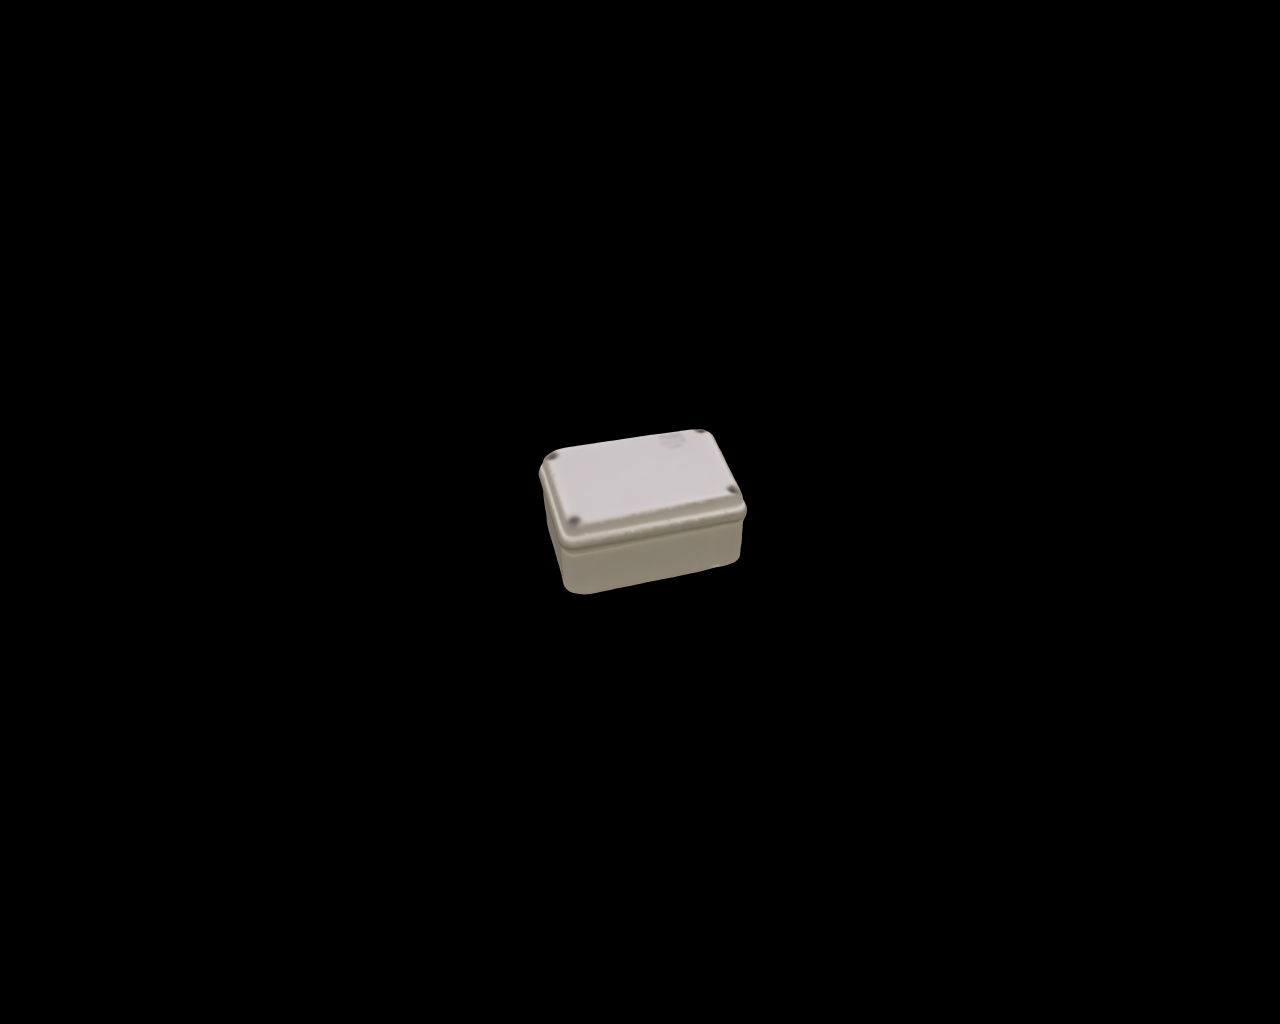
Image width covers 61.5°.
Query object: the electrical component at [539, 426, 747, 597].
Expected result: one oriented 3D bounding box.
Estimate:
[{"bbox_3d":[0.001,-0.003,0.650,0.113,0.057,0.078,-10,43,-11],"label":"electrical component"}]
